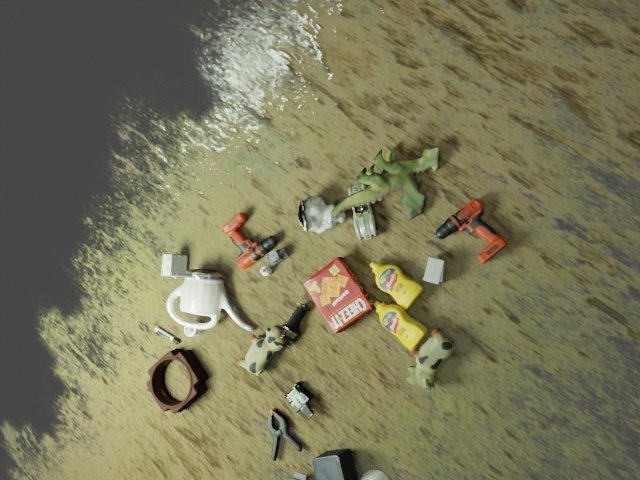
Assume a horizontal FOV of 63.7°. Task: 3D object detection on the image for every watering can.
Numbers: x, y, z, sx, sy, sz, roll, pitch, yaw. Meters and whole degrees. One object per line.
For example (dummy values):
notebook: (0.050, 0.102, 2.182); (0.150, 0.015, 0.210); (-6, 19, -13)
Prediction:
watering can: (-0.402, 0.226, 1.934); (0.348, 0.103, 0.225); (7, 85, 6)

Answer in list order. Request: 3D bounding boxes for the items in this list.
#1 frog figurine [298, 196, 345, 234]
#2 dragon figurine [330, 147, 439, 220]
frog figurine: (0.006, -0.093, 1.845); (0.160, 0.120, 0.139); (-6, 71, -18)
dragon figurine: (0.248, -0.168, 1.744); (0.243, 0.122, 0.410); (40, 89, 5)
